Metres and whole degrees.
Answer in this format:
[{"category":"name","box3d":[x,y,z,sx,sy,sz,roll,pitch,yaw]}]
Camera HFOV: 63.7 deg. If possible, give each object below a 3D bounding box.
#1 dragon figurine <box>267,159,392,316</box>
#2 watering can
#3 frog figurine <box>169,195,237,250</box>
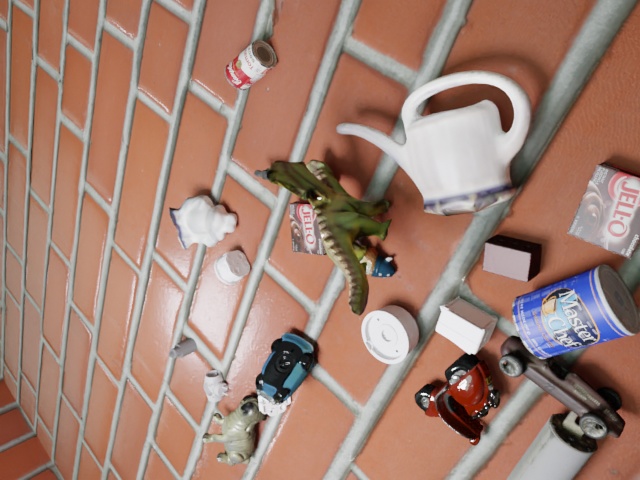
[{"category":"dragon figurine","box3d":[0.003,-0.046,0.907,0.242,0.417,0.120,34,114,-6]},{"category":"watering can","box3d":[0.187,-0.147,0.863,0.346,0.105,0.224,-9,96,42]},{"category":"frog figurine","box3d":[-0.288,-0.052,1.330,0.159,0.122,0.138,-14,83,7]}]
